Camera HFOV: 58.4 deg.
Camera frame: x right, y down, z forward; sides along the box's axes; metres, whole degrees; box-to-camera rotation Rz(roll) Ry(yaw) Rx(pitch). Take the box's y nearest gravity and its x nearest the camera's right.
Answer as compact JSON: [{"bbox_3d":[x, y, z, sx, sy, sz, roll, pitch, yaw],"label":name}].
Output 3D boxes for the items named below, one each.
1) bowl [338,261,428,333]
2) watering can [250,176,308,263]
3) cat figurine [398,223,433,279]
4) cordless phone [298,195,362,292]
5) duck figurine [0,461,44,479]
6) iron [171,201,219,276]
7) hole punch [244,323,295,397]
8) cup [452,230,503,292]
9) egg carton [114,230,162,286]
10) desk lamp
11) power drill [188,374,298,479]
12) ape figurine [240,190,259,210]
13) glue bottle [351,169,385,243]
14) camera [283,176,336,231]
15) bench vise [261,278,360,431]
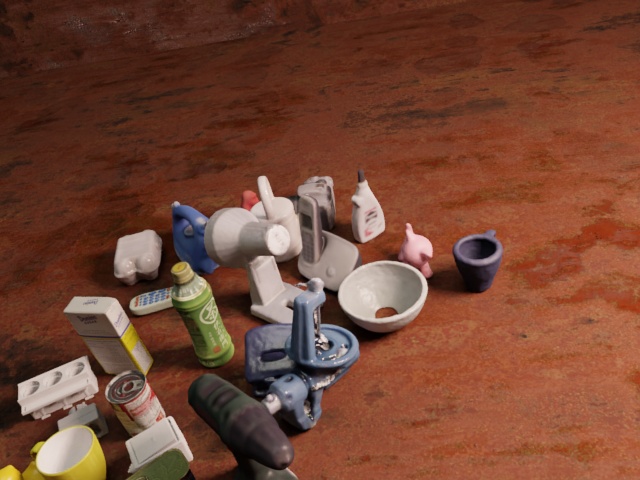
[{"bbox_3d":[0.120,0.118,1.072,0.167,0.075,0.167,-8,36,6],"label":"bowl"},{"bbox_3d":[-0.097,-0.057,1.272,0.173,0.194,0.100,-24,37,-15],"label":"watering can"},{"bbox_3d":[0.189,0.018,1.149,0.067,0.118,0.127,-10,36,4],"label":"cat figurine"},{"bbox_3d":[0.011,0.004,1.164,0.147,0.185,0.094,22,49,39],"label":"cordless phone"},{"bbox_3d":[-0.469,0.383,0.884,0.077,0.086,0.104,1,38,18],"label":"duck figurine"},{"bbox_3d":[-0.295,-0.024,1.334,0.119,0.142,0.257,-34,41,-26],"label":"iron"},{"bbox_3d":[-0.075,0.208,0.996,0.108,0.091,0.101,-9,36,5],"label":"hole punch"},{"bbox_3d":[0.308,0.042,1.099,0.091,0.095,0.118,16,45,33],"label":"cup"},{"bbox_3d":[-0.426,0.039,1.350,0.107,0.069,0.150,-15,36,-4],"label":"egg carton"},{"bbox_3d":[-0.112,0.046,1.121,0.202,0.214,0.118,18,46,36],"label":"desk lamp"},{"bbox_3d":[-0.094,0.288,0.793,0.076,0.209,0.228,-35,42,-28],"label":"power drill"},{"bbox_3d":[-0.168,-0.079,1.412,0.076,0.092,0.078,-5,37,11],"label":"ape figurine"},{"bbox_3d":[0.099,-0.080,1.261,0.078,0.173,0.037,-33,40,-25],"label":"glue bottle"},{"bbox_3d":[-0.035,-0.093,1.382,0.136,0.101,0.143,-7,36,8],"label":"camera"},{"bbox_3d":[-0.013,0.181,0.902,0.121,0.220,0.207,4,39,22],"label":"bench vise"}]
